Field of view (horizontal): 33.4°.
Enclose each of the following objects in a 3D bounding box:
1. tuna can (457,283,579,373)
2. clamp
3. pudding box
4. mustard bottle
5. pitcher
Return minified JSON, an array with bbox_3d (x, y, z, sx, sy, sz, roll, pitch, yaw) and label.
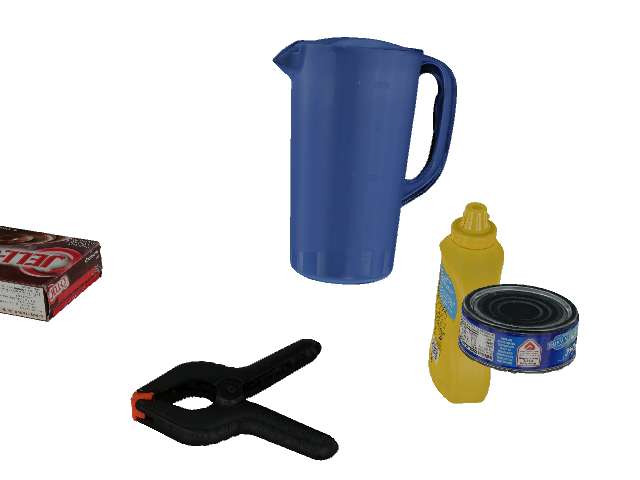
[{"bbox_3d":[0.144,0.063,0.778,0.086,0.034,0.086,1,21,-1],"label":"tuna can"},{"bbox_3d":[-0.070,0.127,0.896,0.171,0.039,0.120,6,37,-4],"label":"clamp"},{"bbox_3d":[-0.254,0.025,0.893,0.114,0.039,0.090,7,24,17],"label":"pudding box"},{"bbox_3d":[0.136,0.051,0.996,0.058,0.192,0.096,-1,31,-2],"label":"mustard bottle"},{"bbox_3d":[0.040,-0.083,1.088,0.149,0.243,0.144,12,15,32],"label":"pitcher"}]
